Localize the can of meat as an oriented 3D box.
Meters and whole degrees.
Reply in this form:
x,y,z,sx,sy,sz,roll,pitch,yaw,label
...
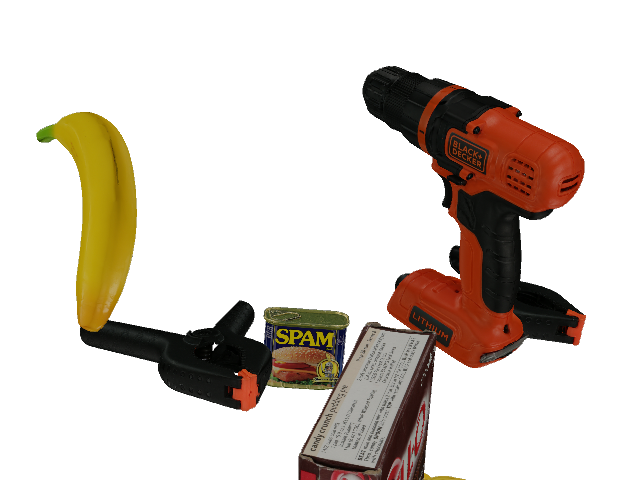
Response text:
x,y,z,sx,sy,sz,roll,pitch,yaw,label
-0.020,0.129,1.273,0.102,0.084,0.057,4,13,-2,can of meat

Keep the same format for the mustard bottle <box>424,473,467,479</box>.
x,y,z,sx,sy,sz,roll,pitch,yaw,label
0.124,0.249,0.899,0.096,0.058,0.192,-18,27,-28,mustard bottle

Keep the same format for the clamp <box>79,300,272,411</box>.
x,y,z,sx,sy,sz,roll,pitch,yaw,label
-0.092,0.093,0.910,0.164,0.036,0.210,-8,16,-32,clamp

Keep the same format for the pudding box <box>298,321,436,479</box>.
x,y,z,sx,sy,sz,roll,pitch,yaw,label
0.021,0.102,0.474,0.039,0.090,0.113,9,28,12,pudding box

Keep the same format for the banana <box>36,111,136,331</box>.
x,y,z,sx,sy,sz,roll,pitch,yaw,label
-0.155,-0.029,0.741,0.037,0.198,0.070,18,-54,-37,banana

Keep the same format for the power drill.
x,y,z,sx,sy,sz,roll,pitch,yaw,label
0.093,-0.018,0.758,0.057,0.188,0.185,-22,40,-33,power drill

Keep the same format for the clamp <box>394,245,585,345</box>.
x,y,z,sx,sy,sz,roll,pitch,yaw,label
0.167,0.049,0.998,0.172,0.039,0.120,20,32,20,clamp
